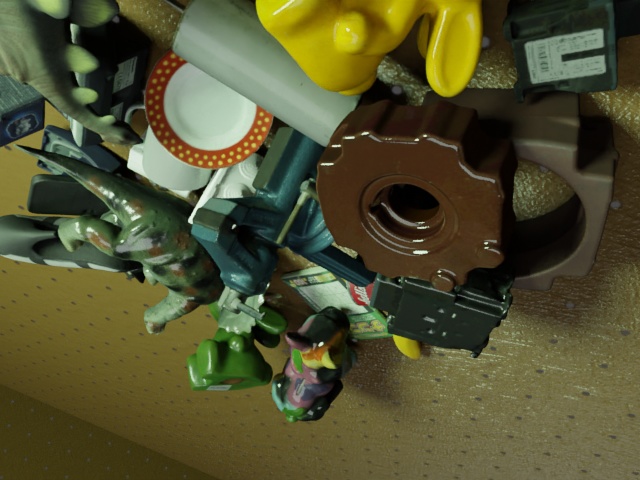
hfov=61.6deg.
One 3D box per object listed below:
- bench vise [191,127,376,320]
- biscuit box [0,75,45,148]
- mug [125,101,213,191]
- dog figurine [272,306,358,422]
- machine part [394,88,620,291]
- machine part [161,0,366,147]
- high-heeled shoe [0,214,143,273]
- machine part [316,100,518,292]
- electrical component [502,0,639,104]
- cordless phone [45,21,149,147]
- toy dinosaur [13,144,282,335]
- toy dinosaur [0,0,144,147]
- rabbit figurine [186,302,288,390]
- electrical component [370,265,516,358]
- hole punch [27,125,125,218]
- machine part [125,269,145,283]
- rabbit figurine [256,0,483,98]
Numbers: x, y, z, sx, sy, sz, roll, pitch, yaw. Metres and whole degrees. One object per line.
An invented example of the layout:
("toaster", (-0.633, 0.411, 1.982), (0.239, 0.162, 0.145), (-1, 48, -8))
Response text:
("bench vise", (-0.008, -0.002, 0.589), (0.240, 0.223, 0.129), (30, 160, -36))
("biscuit box", (-0.384, -0.197, 0.578), (0.202, 0.063, 0.059), (49, 145, 2))
("mug", (-0.165, -0.126, 0.608), (0.110, 0.081, 0.107), (26, 131, 0))
("dog figurine", (-0.014, 0.198, 0.840), (0.109, 0.191, 0.219), (30, 170, 13))
("machine part", (0.168, -0.046, 0.526), (0.202, 0.087, 0.200), (8, 141, 22))
("machine part", (-0.044, -0.160, 0.497), (0.243, 0.079, 0.079), (29, 144, -12))
("high-heeled shoe", (-0.353, 0.005, 0.795), (0.145, 0.086, 0.248), (-3, 171, 29))
("machine part", (0.080, -0.034, 0.460), (0.180, 0.056, 0.179), (17, 138, 17))
("electrical component", (0.205, -0.151, 0.403), (0.119, 0.048, 0.074), (2, 140, 28))
("cordless phone", (-0.286, -0.203, 0.572), (0.184, 0.089, 0.146), (38, 143, -2))
("toy dinosaur", (-0.193, 0.009, 0.714), (0.192, 0.131, 0.404), (-16, 138, 15))
("toy dinosaur", (-0.266, -0.243, 0.368), (0.199, 0.105, 0.470), (-9, 136, 27))
("rabbit figurine", (-0.134, 0.149, 0.880), (0.159, 0.170, 0.121), (3, 151, -17))
("electrical component", (0.122, 0.062, 0.567), (0.134, 0.058, 0.114), (15, 142, 9))
("hole punch", (-0.339, -0.090, 0.749), (0.116, 0.092, 0.142), (6, 152, -32))
("machine part", (-0.303, 0.038, 0.922), (0.139, 0.039, 0.084), (-5, 128, 35))
("rabbit figurine", (0.060, -0.179, 0.391), (0.173, 0.122, 0.162), (-28, 122, 25))
